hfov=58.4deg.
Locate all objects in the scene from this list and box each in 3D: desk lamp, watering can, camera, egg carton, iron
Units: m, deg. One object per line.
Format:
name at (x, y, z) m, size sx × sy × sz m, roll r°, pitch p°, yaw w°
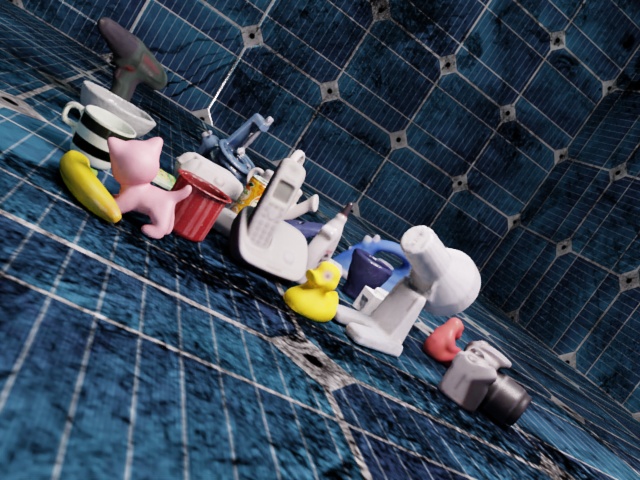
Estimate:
desk lamp at (0.155, 0.087, 0.971) m, size 0.204 × 0.213 × 0.117 m, roll 25°, pitch 11°, yaw -45°
watering can at (-0.084, -0.117, 1.322) m, size 0.173 × 0.194 × 0.101 m, roll 31°, pitch 8°, yaw -13°
camera at (0.289, 0.243, 0.971) m, size 0.136 × 0.101 × 0.144 m, roll 36°, pitch 8°, yaw 22°
egg carton at (-0.238, -0.128, 1.227) m, size 0.151 × 0.069 × 0.107 m, roll 28°, pitch 10°, yaw -35°
iron at (0.149, 0.059, 1.380) m, size 0.259 × 0.141 × 0.118 m, roll 29°, pitch 9°, yaw -29°

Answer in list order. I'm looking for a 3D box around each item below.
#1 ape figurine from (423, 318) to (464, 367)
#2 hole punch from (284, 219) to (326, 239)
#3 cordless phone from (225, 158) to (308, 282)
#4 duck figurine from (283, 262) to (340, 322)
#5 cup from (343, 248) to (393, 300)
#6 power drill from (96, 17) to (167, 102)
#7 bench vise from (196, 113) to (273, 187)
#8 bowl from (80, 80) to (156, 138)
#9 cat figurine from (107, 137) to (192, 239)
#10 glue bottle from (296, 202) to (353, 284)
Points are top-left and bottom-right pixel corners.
ape figurine at (0.253, 0.197, 1.141) m, size 0.076 × 0.092 × 0.077 m, roll 30°, pitch 9°, yaw -25°
hole punch at (-0.045, -0.016, 1.241) m, size 0.101 × 0.091 × 0.108 m, roll 33°, pitch 8°, yaw -4°
cordless phone at (-0.057, -0.032, 0.948) m, size 0.148 × 0.185 × 0.093 m, roll 27°, pitch 10°, yaw -40°
duck figurine at (0.001, 0.075, 0.896) m, size 0.077 × 0.086 × 0.105 m, roll 39°, pitch 10°, yaw 37°
cup at (0.084, 0.074, 1.200) m, size 0.092 × 0.095 × 0.117 m, roll 27°, pitch 10°, yaw -37°
power drill at (-0.450, -0.360, 1.282) m, size 0.075 × 0.208 × 0.230 m, roll 36°, pitch 8°, yaw 21°
bench vise at (-0.218, -0.234, 1.399) m, size 0.207 × 0.219 × 0.122 m, roll 35°, pitch 8°, yaw 15°
bowl at (-0.441, -0.264, 1.221) m, size 0.167 × 0.074 × 0.167 m, roll 33°, pitch 8°, yaw -5°
cat figurine at (-0.237, -0.082, 0.778) m, size 0.128 × 0.117 × 0.067 m, roll 32°, pitch 8°, yaw -10°
glue bottle at (0.010, 0.004, 1.044) m, size 0.037 × 0.173 × 0.078 m, roll 35°, pitch 8°, yaw 16°
